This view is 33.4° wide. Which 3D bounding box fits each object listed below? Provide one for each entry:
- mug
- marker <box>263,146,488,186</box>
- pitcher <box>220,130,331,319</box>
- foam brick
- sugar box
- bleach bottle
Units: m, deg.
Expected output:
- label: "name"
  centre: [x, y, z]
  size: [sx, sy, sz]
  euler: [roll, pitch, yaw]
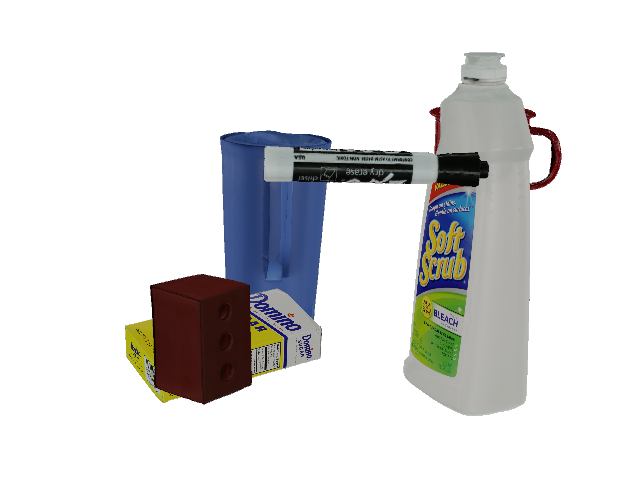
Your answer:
- label: "mug"
  centre: [0.155, -0.074, 0.950]
  size: [0.117, 0.081, 0.093]
  euler: [4, 15, 14]
- label: "marker"
  centre: [0.030, -0.040, 0.574]
  size: [0.121, 0.020, 0.020]
  euler: [1, 0, -3]
- label: "pitcher"
  centre: [-0.057, -0.008, 1.289]
  size: [0.145, 0.243, 0.148]
  euler: [12, 16, 37]
- label: "foam brick"
  centre: [-0.085, 0.068, 0.762]
  size: [0.051, 0.078, 0.052]
  euler: [10, 17, 39]
- label: "sugar box"
  centre: [-0.096, 0.101, 1.069]
  size: [0.176, 0.048, 0.093]
  euler: [-16, 33, -27]
- label: "bleach bottle"
  centre: [0.108, -0.008, 0.766]
  size: [0.068, 0.251, 0.103]
  euler: [-7, 17, -24]
